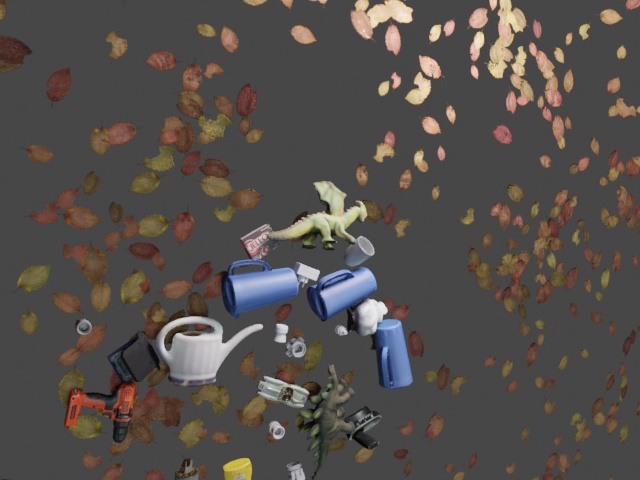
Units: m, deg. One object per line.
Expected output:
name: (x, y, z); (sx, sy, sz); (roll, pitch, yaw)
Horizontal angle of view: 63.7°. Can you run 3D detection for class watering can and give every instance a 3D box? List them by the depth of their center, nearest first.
watering can: (-0.360, 0.363, 1.674); (0.347, 0.104, 0.224); (7, 92, -26)

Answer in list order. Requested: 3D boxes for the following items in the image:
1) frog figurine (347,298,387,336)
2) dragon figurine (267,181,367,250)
frog figurine: (0.188, 0.288, 1.943); (0.160, 0.121, 0.139); (-5, 77, -15)
dragon figurine: (0.006, -0.093, 1.854); (0.409, 0.121, 0.246); (8, 73, -29)
